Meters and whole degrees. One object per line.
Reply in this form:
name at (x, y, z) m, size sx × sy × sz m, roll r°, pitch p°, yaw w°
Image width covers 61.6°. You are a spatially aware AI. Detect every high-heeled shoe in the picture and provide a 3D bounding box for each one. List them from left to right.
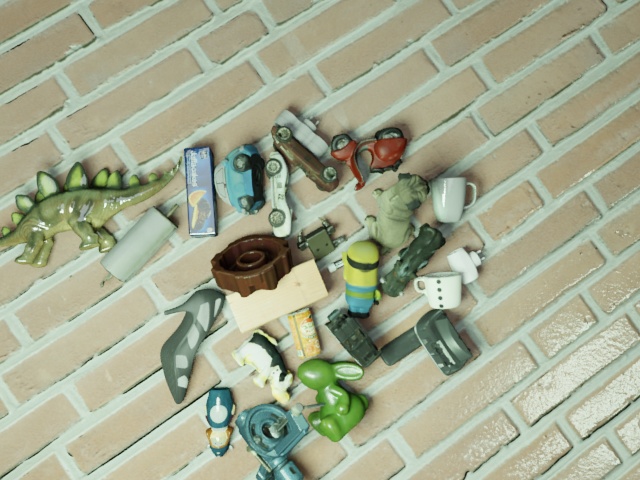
high-heeled shoe at (-0.276, 0.234, 1.204) m, size 0.145 × 0.086 × 0.248 m, roll -9°, pitch 105°, yaw -36°

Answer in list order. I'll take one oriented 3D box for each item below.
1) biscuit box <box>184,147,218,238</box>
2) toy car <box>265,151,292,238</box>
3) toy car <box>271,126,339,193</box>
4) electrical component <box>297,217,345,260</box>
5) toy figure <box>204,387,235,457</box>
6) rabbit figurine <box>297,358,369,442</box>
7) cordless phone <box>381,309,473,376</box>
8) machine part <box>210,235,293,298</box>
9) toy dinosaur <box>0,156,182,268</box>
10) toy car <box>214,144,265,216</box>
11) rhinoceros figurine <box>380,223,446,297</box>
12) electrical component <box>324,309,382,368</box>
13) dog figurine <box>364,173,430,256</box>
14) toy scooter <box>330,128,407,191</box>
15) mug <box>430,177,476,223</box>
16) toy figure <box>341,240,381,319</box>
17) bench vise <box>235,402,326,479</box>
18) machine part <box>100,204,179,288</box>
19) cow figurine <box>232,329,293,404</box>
biscuit box at (-0.270, -0.108, 1.221) m, size 0.063 × 0.059 × 0.202 m, roll -4°, pitch 86°, yaw -6°
toy car at (-0.094, -0.104, 1.231) m, size 0.056 × 0.073 × 0.201 m, roll -4°, pitch 86°, yaw -3°
toy car at (-0.040, -0.182, 1.234) m, size 0.202 × 0.089 × 0.053 m, roll 40°, pitch 80°, yaw -3°
electrical component at (-0.003, -0.002, 1.249) m, size 0.102 × 0.045 × 0.078 m, roll -36°, pitch 118°, yaw -4°
toy figure at (-0.224, 0.405, 1.188) m, size 0.064 × 0.057 × 0.154 m, roll -1°, pitch 87°, yaw 23°
rabbit figurine at (0.027, 0.330, 1.185) m, size 0.159 × 0.121 × 0.170 m, roll -33°, pitch 92°, yaw -13°
cordless phone at (0.243, 0.261, 1.244) m, size 0.184 × 0.089 × 0.146 m, roll -33°, pitch 92°, yaw 4°
machine part at (-0.146, 0.052, 1.167) m, size 0.179 × 0.179 × 0.055 m, roll -15°, pitch 120°, yaw -7°
toy dinosaur at (-0.520, -0.066, 1.174) m, size 0.472 × 0.105 × 0.198 m, roll -15°, pitch 84°, yaw -11°
toy car at (-0.185, -0.134, 1.219) m, size 0.103 × 0.109 × 0.161 m, roll 0°, pitch 97°, yaw 17°
rhinoceros figurine at (0.213, 0.051, 1.225) m, size 0.073 × 0.112 × 0.190 m, roll 38°, pitch 107°, yaw 1°
electrical component at (0.069, 0.215, 1.202) m, size 0.058 × 0.115 × 0.134 m, roll -41°, pitch 92°, yaw -9°
dog figurine at (0.175, -0.053, 1.195) m, size 0.121 × 0.190 × 0.172 m, roll -2°, pitch 88°, yaw -6°
toy scooter at (0.119, -0.187, 1.259) m, size 0.184 × 0.075 × 0.135 m, roll -8°, pitch 86°, yaw -3°
mug at (0.315, -0.095, 1.273) m, size 0.110 × 0.081 × 0.107 m, roll -1°, pitch 98°, yaw -12°
toy figure at (0.098, 0.090, 1.219) m, size 0.082 × 0.089 × 0.180 m, roll 1°, pitch 97°, yaw -23°
bench vise at (-0.081, 0.427, 1.129) m, size 0.129 × 0.240 × 0.224 m, roll -7°, pitch 53°, yaw -42°
machine part at (-0.400, 0.010, 1.191) m, size 0.079 × 0.079 × 0.243 m, roll 41°, pitch 84°, yaw -1°
cow figurine at (-0.111, 0.283, 1.205) m, size 0.167 × 0.068 × 0.098 m, roll 45°, pitch 77°, yaw -2°
